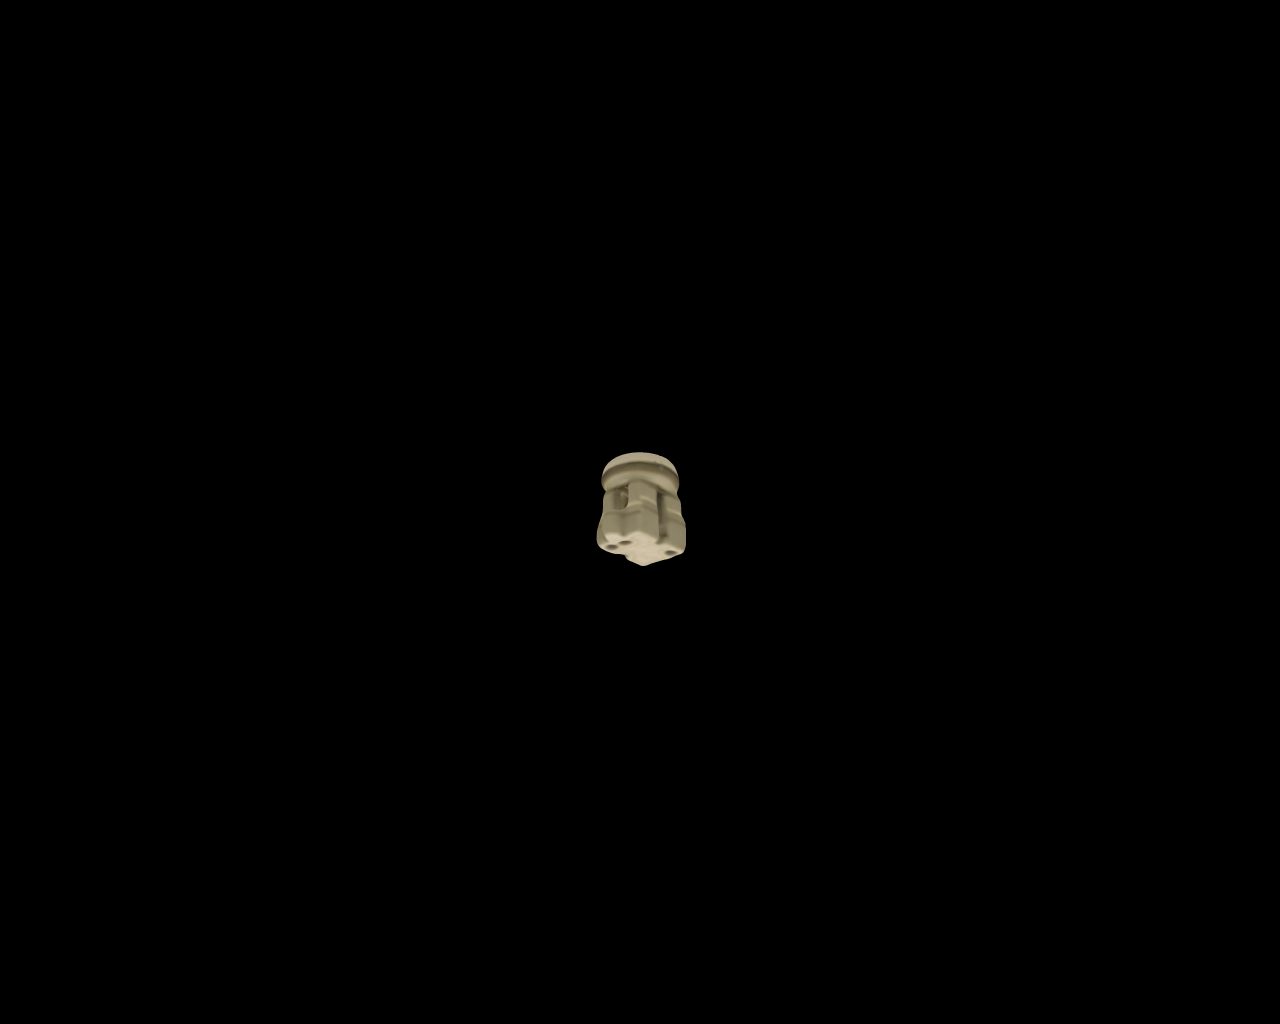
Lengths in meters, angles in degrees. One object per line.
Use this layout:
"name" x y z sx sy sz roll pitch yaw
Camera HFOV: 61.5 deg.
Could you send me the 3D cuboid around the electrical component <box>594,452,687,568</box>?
"electrical component" 0.001 -0.003 0.650 0.048 0.055 0.066 -21 -33 36
